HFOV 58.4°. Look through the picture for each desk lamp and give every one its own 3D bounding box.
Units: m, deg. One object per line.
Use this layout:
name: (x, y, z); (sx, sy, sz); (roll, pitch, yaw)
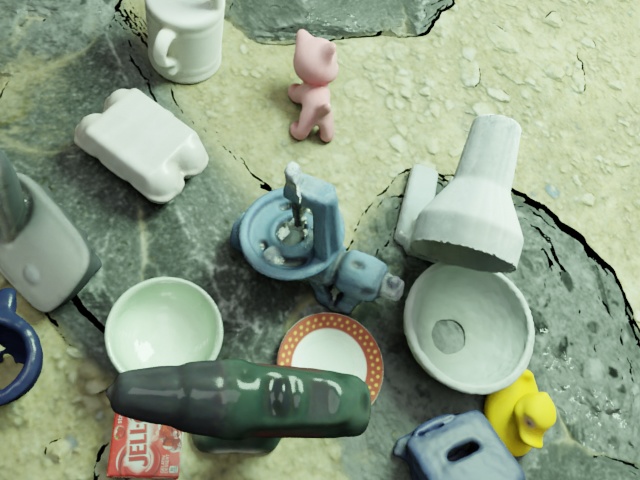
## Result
desk lamp: (0.167, -0.041, 0.695); (0.118, 0.213, 0.203); (18, 65, -6)

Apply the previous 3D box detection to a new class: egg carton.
egg carton: (-0.218, -0.117, 0.710); (0.150, 0.069, 0.107); (36, 65, 2)

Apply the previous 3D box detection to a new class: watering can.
watering can: (-0.171, -0.305, 0.730); (0.101, 0.194, 0.173); (0, 68, -13)

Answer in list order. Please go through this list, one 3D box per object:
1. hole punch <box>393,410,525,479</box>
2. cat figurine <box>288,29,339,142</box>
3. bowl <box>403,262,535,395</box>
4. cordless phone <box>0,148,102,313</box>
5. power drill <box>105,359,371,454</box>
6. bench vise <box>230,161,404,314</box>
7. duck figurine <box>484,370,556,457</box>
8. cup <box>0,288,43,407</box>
hole punch: (0.154, 0.247, 0.642); (0.109, 0.091, 0.101); (-17, 73, -19)
cat figurine: (-0.004, -0.215, 0.777); (0.067, 0.117, 0.128); (-3, 69, -15)
bowl: (0.173, 0.111, 0.711); (0.167, 0.074, 0.167); (5, 67, -12)
cordless phone: (-0.302, -0.016, 0.585); (0.147, 0.185, 0.094); (44, 65, 6)
power drill: (-0.076, 0.164, 0.554); (0.230, 0.208, 0.075); (4, 67, -12)
bench vise: (0.008, -0.009, 0.639); (0.207, 0.219, 0.121); (12, 66, -9)
duck figurine: (0.248, 0.203, 0.686); (0.077, 0.086, 0.104); (16, 65, -7)
cup: (-0.319, 0.114, 0.577); (0.092, 0.095, 0.118); (6, 67, -11)
